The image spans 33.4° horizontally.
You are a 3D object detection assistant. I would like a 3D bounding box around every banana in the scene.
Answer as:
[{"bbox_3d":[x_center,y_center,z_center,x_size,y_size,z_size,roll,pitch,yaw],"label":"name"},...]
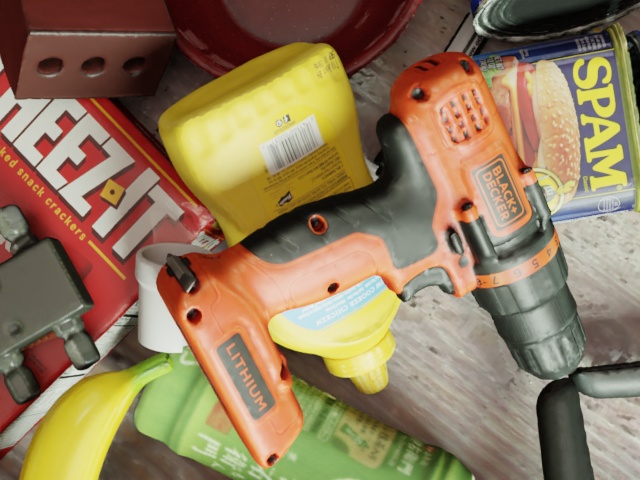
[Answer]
[{"bbox_3d":[-0.116,0.150,0.519,0.069,0.037,0.198,4,83,7],"label":"banana"}]

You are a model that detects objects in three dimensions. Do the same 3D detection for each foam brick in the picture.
[{"bbox_3d":[-0.121,-0.108,0.547,0.078,0.053,0.051,-6,62,-28],"label":"foam brick"}]

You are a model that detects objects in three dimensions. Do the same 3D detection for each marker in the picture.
[{"bbox_3d":[0.067,-0.086,0.603,0.020,0.020,0.121,33,90,6],"label":"marker"}]

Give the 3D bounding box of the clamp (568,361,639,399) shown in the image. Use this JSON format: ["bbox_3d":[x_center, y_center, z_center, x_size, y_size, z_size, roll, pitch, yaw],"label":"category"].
[{"bbox_3d":[0.230,0.048,0.571,0.171,0.039,0.120,17,97,0],"label":"clamp"}]

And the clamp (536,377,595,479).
[{"bbox_3d":[0.136,0.183,0.528,0.164,0.036,0.209,40,64,1],"label":"clamp"}]

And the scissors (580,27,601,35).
[{"bbox_3d":[0.227,-0.113,0.593,0.202,0.016,0.096,40,92,6],"label":"scissors"}]

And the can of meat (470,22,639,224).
[{"bbox_3d":[0.124,-0.058,0.574,0.084,0.057,0.102,-10,95,6],"label":"can of meat"}]

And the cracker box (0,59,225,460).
[{"bbox_3d":[-0.180,0.006,0.592,0.213,0.072,0.164,-44,85,0],"label":"cracker box"}]

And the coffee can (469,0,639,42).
[{"bbox_3d":[0.116,-0.189,0.557,0.103,0.103,0.140,-11,80,4],"label":"coffee can"}]

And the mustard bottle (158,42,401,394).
[{"bbox_3d":[-0.004,0.001,0.560,0.096,0.058,0.191,-32,114,-21],"label":"mustard bottle"}]

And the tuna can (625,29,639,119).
[{"bbox_3d":[0.183,-0.070,0.559,0.034,0.086,0.086,-9,86,6],"label":"tuna can"}]

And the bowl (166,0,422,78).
[{"bbox_3d":[-0.018,-0.157,0.597,0.162,0.055,0.162,0,87,5],"label":"bowl"}]

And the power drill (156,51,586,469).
[{"bbox_3d":[0.031,0.028,0.517,0.187,0.057,0.184,-32,111,-11],"label":"power drill"}]
